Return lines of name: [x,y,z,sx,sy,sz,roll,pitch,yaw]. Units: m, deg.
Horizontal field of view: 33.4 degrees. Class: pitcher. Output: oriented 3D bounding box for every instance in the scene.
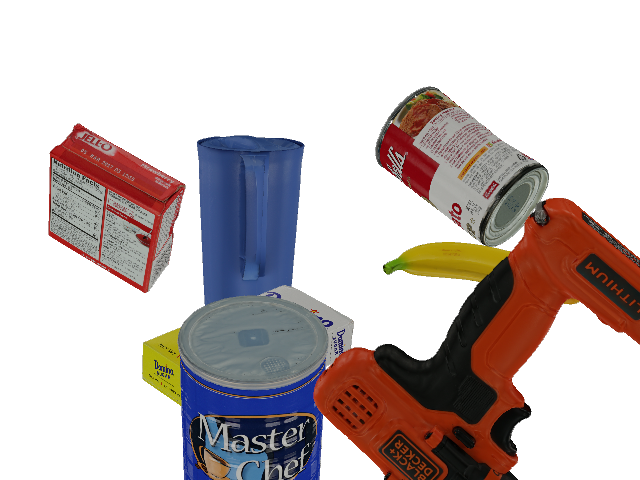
pitcher: [-0.090,-0.008,1.338,0.145,0.243,0.148,11,16,36]

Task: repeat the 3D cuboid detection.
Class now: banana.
banana: [0.166,0.032,1.091,0.198,0.037,0.069,7,36,11]

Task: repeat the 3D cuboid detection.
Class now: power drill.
power drill: [0.115,0.085,0.584,0.184,0.188,0.057,42,14,0]

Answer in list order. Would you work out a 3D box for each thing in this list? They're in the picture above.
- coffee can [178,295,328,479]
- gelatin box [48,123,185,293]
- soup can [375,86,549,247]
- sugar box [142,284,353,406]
coffee can: [-0.048,0.125,0.759,0.103,0.140,0.103,2,30,-1]
gelatin box: [-0.122,-0.018,0.628,0.073,0.030,0.089,30,-36,6]
soup can: [0.097,-0.051,0.735,0.102,0.069,0.068,41,22,28]
sugar box: [-0.062,0.096,0.956,0.093,0.048,0.175,26,35,36]
